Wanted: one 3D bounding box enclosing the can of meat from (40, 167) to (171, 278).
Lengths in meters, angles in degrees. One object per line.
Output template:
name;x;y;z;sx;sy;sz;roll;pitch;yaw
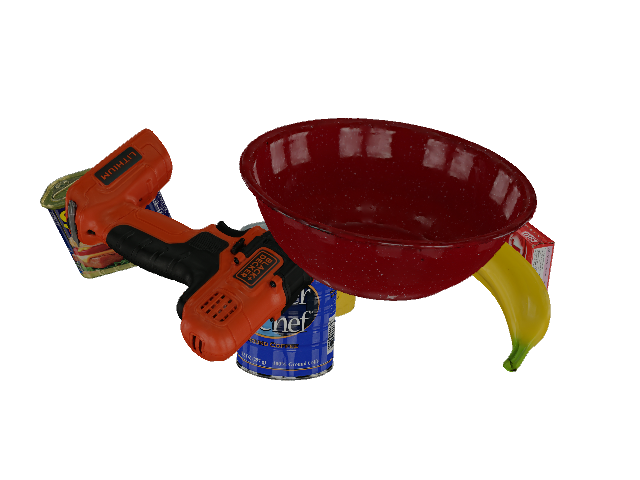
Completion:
can of meat;-0.189;-0.020;0.970;0.102;0.084;0.057;-15;30;10

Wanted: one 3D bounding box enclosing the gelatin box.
gelatin box;0.219;0.026;1.165;0.030;0.089;0.073;-10;30;-19

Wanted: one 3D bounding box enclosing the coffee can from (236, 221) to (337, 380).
coffee can;-0.034;0.059;1.091;0.103;0.140;0.103;3;14;-1

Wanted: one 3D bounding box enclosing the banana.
banana;0.123;0.021;0.840;0.069;0.037;0.198;-15;41;-22

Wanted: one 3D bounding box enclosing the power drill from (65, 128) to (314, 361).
power drill;-0.085;-0.013;0.818;0.188;0.057;0.184;30;52;22

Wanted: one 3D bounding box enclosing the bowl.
bowl;0.034;-0.013;0.588;0.162;0.055;0.162;6;27;-3

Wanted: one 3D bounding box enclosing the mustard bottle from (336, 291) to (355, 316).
mustard bottle;0.004;0.010;1.425;0.096;0.192;0.058;-5;26;-18
